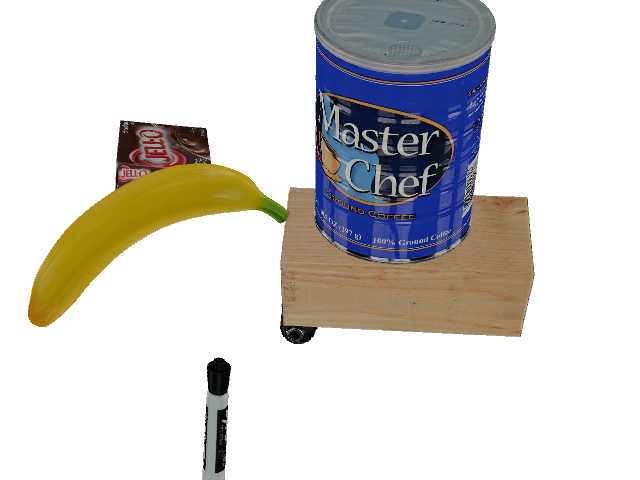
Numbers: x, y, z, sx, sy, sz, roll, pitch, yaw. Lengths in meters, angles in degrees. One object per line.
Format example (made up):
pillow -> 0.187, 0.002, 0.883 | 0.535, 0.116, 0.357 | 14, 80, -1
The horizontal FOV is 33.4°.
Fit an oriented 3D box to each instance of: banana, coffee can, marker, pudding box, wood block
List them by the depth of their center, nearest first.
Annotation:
coffee can -> 0.047, -0.071, 0.645 | 0.103, 0.140, 0.103 | 0, 39, 0
banana -> -0.124, -0.005, 0.732 | 0.198, 0.069, 0.037 | -23, 9, 6
marker -> -0.084, 0.146, 0.857 | 0.020, 0.121, 0.020 | 4, 28, -3
wood block -> 0.072, 0.019, 0.924 | 0.206, 0.091, 0.090 | 2, -42, 3
pudding box -> -0.157, -0.080, 1.057 | 0.090, 0.039, 0.113 | 5, 25, -11

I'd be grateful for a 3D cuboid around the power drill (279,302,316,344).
power drill -> 0.051, 0.061, 1.230 | 0.188, 0.057, 0.184 | 0, 28, 8
